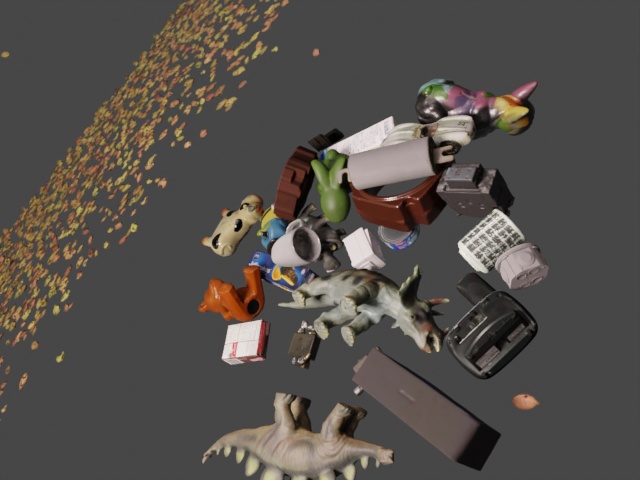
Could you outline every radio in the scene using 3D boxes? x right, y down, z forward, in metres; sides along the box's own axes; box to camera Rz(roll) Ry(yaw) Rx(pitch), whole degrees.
[{"bbox_3d":[0.174,0.275,0.886,0.230,0.131,0.073,31,84,46],"label":"radio"}]

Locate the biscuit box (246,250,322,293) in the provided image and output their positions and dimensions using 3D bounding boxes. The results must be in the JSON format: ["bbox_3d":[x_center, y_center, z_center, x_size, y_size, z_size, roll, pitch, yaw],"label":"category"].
[{"bbox_3d":[-0.091,0.081,1.287,0.203,0.059,0.063,16,73,44],"label":"biscuit box"}]

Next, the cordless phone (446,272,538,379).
[{"bbox_3d":[0.274,0.138,0.950,0.146,0.088,0.184,-46,32,6],"label":"cordless phone"}]

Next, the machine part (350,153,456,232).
[{"bbox_3d":[0.180,-0.122,1.149,0.201,0.087,0.201,19,61,44],"label":"machine part"}]

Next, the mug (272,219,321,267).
[{"bbox_3d":[-0.063,0.011,1.205,0.107,0.081,0.109,-25,64,45],"label":"mug"}]

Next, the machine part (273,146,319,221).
[{"bbox_3d":[-0.055,-0.132,1.280,0.056,0.179,0.179,20,72,5],"label":"machine part"}]

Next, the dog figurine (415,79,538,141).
[{"bbox_3d":[0.329,-0.275,1.105,0.219,0.191,0.108,-10,49,53],"label":"dog figurine"}]

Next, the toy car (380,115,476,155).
[{"bbox_3d":[0.217,-0.210,1.105,0.202,0.056,0.073,-1,47,32],"label":"toy car"}]

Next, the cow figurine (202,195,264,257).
[{"bbox_3d":[-0.222,-0.041,1.461,0.195,0.085,0.127,-55,37,-8],"label":"cow figurine"}]

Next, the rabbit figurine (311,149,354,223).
[{"bbox_3d":[0.046,-0.121,1.224,0.121,0.158,0.170,-7,42,13],"label":"rabbit figurine"}]

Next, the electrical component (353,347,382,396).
[{"bbox_3d":[0.094,0.256,1.044,0.094,0.021,0.063,-47,43,6],"label":"electrical component"}]

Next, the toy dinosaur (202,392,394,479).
[{"bbox_3d":[-0.057,0.394,1.021,0.472,0.105,0.198,-8,61,41],"label":"toy dinosaur"}]

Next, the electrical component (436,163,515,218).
[{"bbox_3d":[0.295,-0.095,1.034,0.115,0.134,0.058,4,64,43],"label":"electrical component"}]

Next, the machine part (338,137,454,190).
[{"bbox_3d":[0.146,-0.152,1.073,0.243,0.079,0.079,-9,57,28],"label":"machine part"}]

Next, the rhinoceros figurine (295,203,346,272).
[{"bbox_3d":[-0.003,-0.004,1.262,0.112,0.073,0.190,-43,43,6],"label":"rhinoceros figurine"}]

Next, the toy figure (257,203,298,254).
[{"bbox_3d":[-0.111,-0.025,1.335,0.089,0.082,0.180,-26,33,16],"label":"toy figure"}]

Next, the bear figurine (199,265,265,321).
[{"bbox_3d":[-0.224,0.126,1.313,0.196,0.131,0.120,13,39,45],"label":"bear figurine"}]

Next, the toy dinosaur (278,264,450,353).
[{"bbox_3d":[0.078,0.113,1.086,0.192,0.131,0.405,-23,19,-29],"label":"toy dinosaur"}]

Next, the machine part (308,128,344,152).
[{"bbox_3d":[0.015,-0.259,1.399,0.084,0.039,0.139,-22,9,22],"label":"machine part"}]

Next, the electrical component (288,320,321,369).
[{"bbox_3d":[-0.033,0.223,1.154,0.078,0.045,0.102,8,68,41],"label":"electrical component"}]
